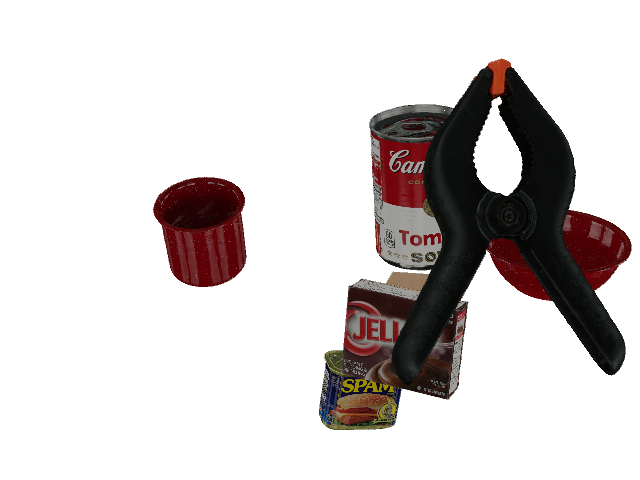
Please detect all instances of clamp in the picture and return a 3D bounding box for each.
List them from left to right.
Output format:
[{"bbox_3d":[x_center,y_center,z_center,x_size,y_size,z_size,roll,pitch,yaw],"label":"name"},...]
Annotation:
[{"bbox_3d":[0.085,-0.004,0.553,0.120,0.171,0.039,-11,-5,-11],"label":"clamp"}]

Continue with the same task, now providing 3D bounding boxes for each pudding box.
[{"bbox_3d":[0.079,0.092,1.011,0.114,0.090,0.039,10,18,21],"label":"pudding box"}]

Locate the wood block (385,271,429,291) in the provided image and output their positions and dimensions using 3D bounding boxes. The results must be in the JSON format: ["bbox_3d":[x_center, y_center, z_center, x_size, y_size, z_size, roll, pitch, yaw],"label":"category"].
[{"bbox_3d":[0.130,0.125,1.602,0.091,0.090,0.205,4,19,15],"label":"wood block"}]

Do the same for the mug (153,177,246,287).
[{"bbox_3d":[-0.129,-0.011,1.109,0.117,0.081,0.093,27,48,33],"label":"mug"}]

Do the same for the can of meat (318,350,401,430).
[{"bbox_3d":[0.051,0.187,1.329,0.102,0.084,0.057,2,23,-15],"label":"can of meat"}]

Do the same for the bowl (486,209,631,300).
[{"bbox_3d":[0.256,0.021,1.175,0.162,0.055,0.162,-1,27,0],"label":"bowl"}]

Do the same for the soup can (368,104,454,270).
[{"bbox_3d":[0.071,-0.038,0.764,0.068,0.102,0.068,-3,26,2],"label":"soup can"}]
